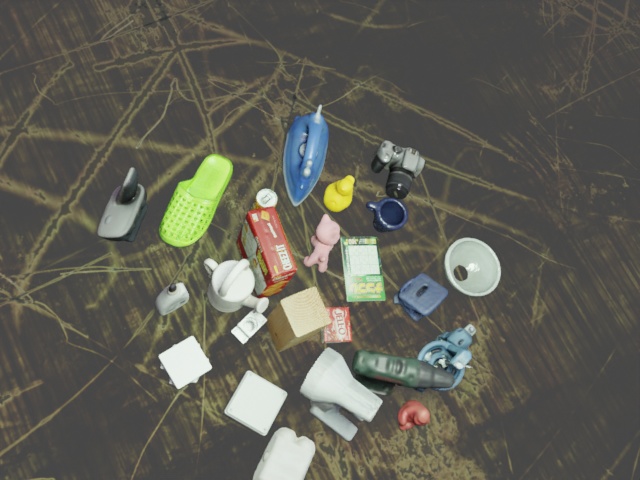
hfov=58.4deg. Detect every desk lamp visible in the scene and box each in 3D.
[{"bbox_3d":[0.045,0.352,1.302,0.203,0.213,0.118,38,65,-1],"label":"desk lamp"}]

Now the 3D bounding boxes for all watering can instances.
[{"bbox_3d":[-0.196,0.102,1.331,0.173,0.194,0.101,20,67,-9],"label":"watering can"}]

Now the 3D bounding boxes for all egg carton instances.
[{"bbox_3d":[-0.081,0.507,1.288,0.107,0.069,0.150,28,66,-5],"label":"egg carton"}]

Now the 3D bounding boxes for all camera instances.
[{"bbox_3d":[0.218,-0.195,1.611,0.143,0.100,0.137,21,66,-8],"label":"camera"}]

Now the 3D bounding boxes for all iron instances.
[{"bbox_3d":[-0.032,-0.229,1.527,0.119,0.141,0.258,12,68,-12],"label":"iron"}]

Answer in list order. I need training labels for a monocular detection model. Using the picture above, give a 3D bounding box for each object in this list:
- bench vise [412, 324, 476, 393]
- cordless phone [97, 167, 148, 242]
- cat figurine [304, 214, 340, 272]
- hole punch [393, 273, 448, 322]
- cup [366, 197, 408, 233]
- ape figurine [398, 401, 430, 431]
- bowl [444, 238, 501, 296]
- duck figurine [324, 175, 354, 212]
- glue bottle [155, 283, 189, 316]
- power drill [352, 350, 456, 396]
[{"bbox_3d":[0.317,0.274,1.407,0.121,0.219,0.207,30,65,-4],"label":"bench vise"},{"bbox_3d":[-0.458,-0.082,1.324,0.094,0.185,0.147,15,67,-10],"label":"cordless phone"},{"bbox_3d":[0.013,0.005,1.470,0.067,0.117,0.128,18,67,-9],"label":"cat figurine"},{"bbox_3d":[0.265,0.147,1.508,0.109,0.091,0.101,-41,86,-25],"label":"hole punch"},{"bbox_3d":[0.168,-0.062,1.552,0.118,0.095,0.092,23,66,-8],"label":"cup"},{"bbox_3d":[0.236,0.430,1.398,0.078,0.092,0.076,22,66,-8],"label":"ape figurine"},{"bbox_3d":[0.407,0.082,1.583,0.168,0.074,0.167,5,70,-15],"label":"bowl"},{"bbox_3d":[0.058,-0.131,1.549,0.077,0.086,0.105,36,65,-1],"label":"duck figurine"},{"bbox_3d":[-0.333,0.124,1.294,0.078,0.173,0.037,-28,80,-23],"label":"glue bottle"},{"bbox_3d":[0.175,0.317,1.356,0.230,0.208,0.075,15,67,-11],"label":"power drill"}]
